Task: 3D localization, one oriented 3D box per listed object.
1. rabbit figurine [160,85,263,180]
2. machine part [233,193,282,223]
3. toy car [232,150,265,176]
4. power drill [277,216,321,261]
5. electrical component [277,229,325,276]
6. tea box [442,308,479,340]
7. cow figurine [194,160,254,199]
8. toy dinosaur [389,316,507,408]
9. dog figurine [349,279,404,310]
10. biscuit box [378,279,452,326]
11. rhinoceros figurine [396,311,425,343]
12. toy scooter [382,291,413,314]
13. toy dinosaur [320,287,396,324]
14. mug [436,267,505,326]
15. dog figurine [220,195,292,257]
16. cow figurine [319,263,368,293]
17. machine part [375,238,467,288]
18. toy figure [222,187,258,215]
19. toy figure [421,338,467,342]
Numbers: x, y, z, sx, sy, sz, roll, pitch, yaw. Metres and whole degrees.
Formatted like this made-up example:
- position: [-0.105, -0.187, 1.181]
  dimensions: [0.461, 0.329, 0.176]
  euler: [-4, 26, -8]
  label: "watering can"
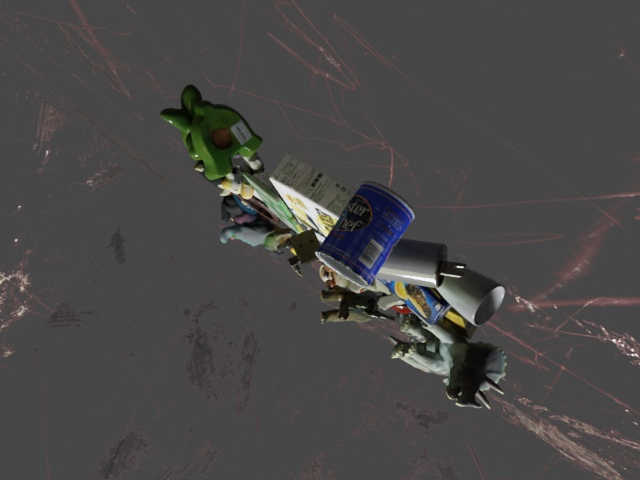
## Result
- position: [-0.216, -0.192, 0.984]
  dimensions: [0.159, 0.121, 0.170]
  euler: [47, 162, -27]
  label: "rabbit figurine"
- position: [-0.156, -0.112, 1.348]
  dimensions: [0.179, 0.056, 0.179]
  euler: [34, 171, 6]
  label: "machine part"
- position: [-0.192, -0.190, 1.108]
  dimensions: [0.202, 0.056, 0.073]
  euler: [26, 161, 32]
  label: "toy car"
- position: [-0.003, -0.004, 1.302]
  dimensions: [0.232, 0.086, 0.207]
  euler: [35, 174, 2]
  label: "power drill"
- position: [-0.027, 0.024, 1.092]
  dimensions: [0.078, 0.102, 0.045]
  euler: [59, 171, 11]
  label: "electrical component"
- position: [0.272, 0.135, 1.101]
  dimensions: [0.098, 0.068, 0.169]
  euler: [27, 167, 28]
  label: "tea box"
- position: [-0.209, -0.142, 1.177]
  dimensions: [0.098, 0.068, 0.168]
  euler: [4, -157, -36]
  label: "cow figurine"
- position: [0.266, 0.245, 1.146]
  dimensions: [0.192, 0.131, 0.405]
  euler: [32, 176, 1]
  label: "toy dinosaur"
- position: [0.168, 0.087, 1.193]
  dimensions: [0.172, 0.121, 0.190]
  euler: [30, -175, 22]
  label: "dog figurine"
- position: [0.161, 0.068, 1.017]
  dimensions: [0.203, 0.063, 0.059]
  euler: [41, 131, 22]
  label: "biscuit box"
- position: [0.256, 0.208, 1.379]
  dimensions: [0.073, 0.112, 0.190]
  euler: [41, 176, -23]
  label: "rhinoceros figurine"
- position: [0.238, 0.153, 1.288]
  dimensions: [0.135, 0.075, 0.184]
  euler: [37, 165, -15]
  label: "toy scooter"
- position: [0.115, 0.183, 1.496]
  dimensions: [0.199, 0.105, 0.471]
  euler: [3, -179, 11]
  label: "toy dinosaur"
- position: [0.258, 0.087, 0.936]
  dimensions: [0.107, 0.080, 0.109]
  euler: [39, -169, 37]
  label: "mug"
- position: [-0.173, -0.049, 1.579]
  dimensions: [0.219, 0.191, 0.108]
  euler: [3, -177, 8]
  label: "dog figurine"
- position: [0.074, 0.088, 1.437]
  dimensions: [0.127, 0.085, 0.195]
  euler: [-5, -174, -44]
  label: "cow figurine"
- position: [0.128, 0.032, 0.927]
  dimensions: [0.243, 0.079, 0.079]
  euler: [8, 159, 25]
  label: "machine part"
- position: [-0.225, -0.133, 1.468]
  dimensions: [0.154, 0.058, 0.064]
  euler: [43, 162, -17]
  label: "toy figure"
- position: [0.352, 0.279, 1.492]
  dimensions: [0.180, 0.082, 0.089]
  euler: [46, 147, -21]
  label: "toy figure"
